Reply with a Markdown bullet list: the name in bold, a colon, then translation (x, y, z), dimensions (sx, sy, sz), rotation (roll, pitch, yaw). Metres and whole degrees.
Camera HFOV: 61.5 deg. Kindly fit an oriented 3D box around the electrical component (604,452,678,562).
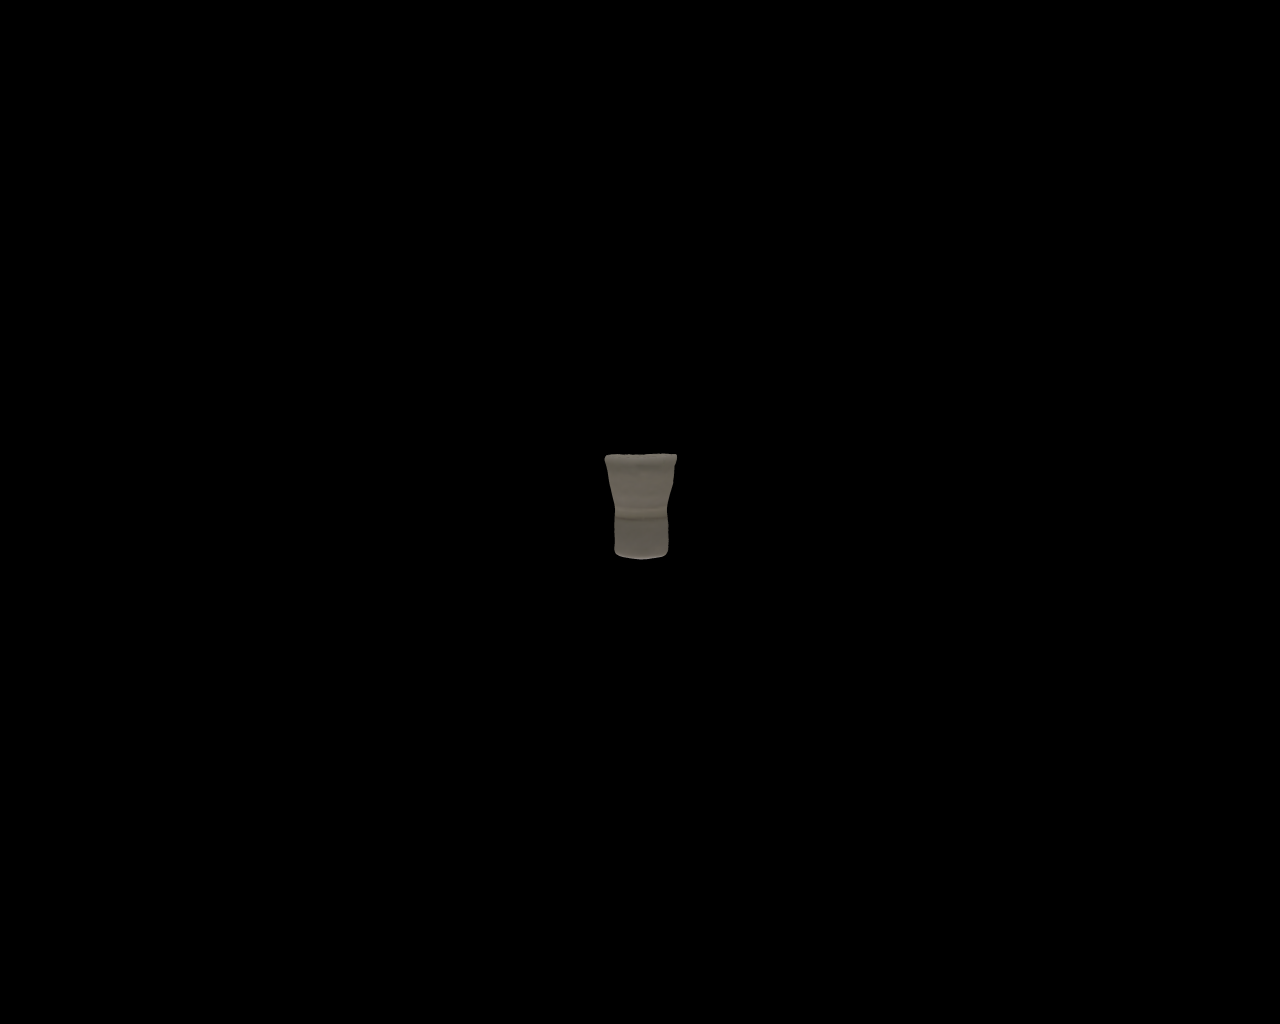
- **electrical component**: translation (0.001, -0.003, 0.650), dimensions (0.044, 0.065, 0.044), rotation (0, 7, 0)
